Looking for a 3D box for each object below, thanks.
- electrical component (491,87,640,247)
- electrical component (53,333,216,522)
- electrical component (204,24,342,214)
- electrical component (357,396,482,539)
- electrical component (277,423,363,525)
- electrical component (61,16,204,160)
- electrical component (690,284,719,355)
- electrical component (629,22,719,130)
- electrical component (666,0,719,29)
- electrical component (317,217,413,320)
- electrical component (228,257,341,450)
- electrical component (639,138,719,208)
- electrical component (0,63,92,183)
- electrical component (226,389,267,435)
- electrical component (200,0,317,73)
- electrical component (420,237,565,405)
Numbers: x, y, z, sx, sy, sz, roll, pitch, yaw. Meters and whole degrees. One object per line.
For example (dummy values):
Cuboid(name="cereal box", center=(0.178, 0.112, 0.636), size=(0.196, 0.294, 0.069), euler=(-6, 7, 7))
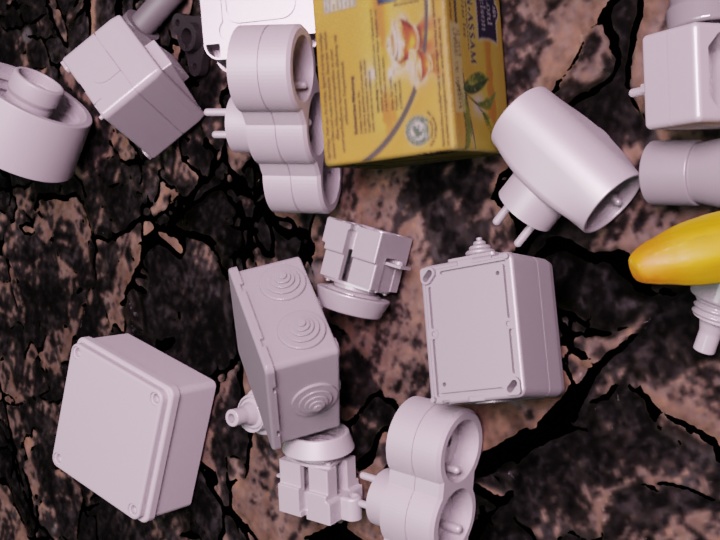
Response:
Cuboid(name="electrical component", center=(0.106, -0.049, 0.609), size=(0.077, 0.044, 0.079), euler=(49, 119, 24))
Cuboid(name="electrical component", center=(-0.173, 0.117, 0.819), size=(0.109, 0.056, 0.108), euler=(23, 107, 33))
Cuboid(name="electrical component", center=(-0.061, -0.092, 0.676), size=(0.074, 0.052, 0.138), euler=(2, 140, 15))
Cuboid(name="electrical component", center=(0.029, 0.147, 0.675), size=(0.074, 0.052, 0.138), euler=(10, 99, 36))
Cuboid(name="electrical component", center=(-0.027, 0.134, 0.720), size=(0.066, 0.048, 0.055), euler=(7, 105, 36))
Cuboid(name="electrical component", center=(-0.156, -0.130, 0.776), size=(0.061, 0.096, 0.061), euler=(-39, 68, 2))
Cuboid(name="electrical component", center=(0.189, 0.014, 0.559), size=(0.035, 0.035, 0.061), euler=(25, 110, 33))
Cuboid(name="electrical component", center=(0.171, -0.095, 0.550), size=(0.077, 0.066, 0.047), euler=(-178, 85, -65))
Cuboid(name="electrical component", center=(0.178, -0.145, 0.554), size=(0.040, 0.040, 0.046), euler=(-6, 83, 37))
Cuboid(name="electrical component", center=(0.000, 0.000, 0.691), size=(0.066, 0.048, 0.055), euler=(18, 96, 34))
Cuboid(name="electrical component", center=(-0.047, 0.052, 0.691), size=(0.099, 0.048, 0.099), euler=(91, 160, -48))
Cuboid(name="electrical component", center=(0.179, -0.050, 0.558), size=(0.065, 0.044, 0.044), euler=(5, 96, 41))
Cuboid(name="electrical component", center=(-0.262, -0.123, 0.840), size=(0.108, 0.108, 0.060), euler=(41, 110, 27))
Cuboid(name="electrical component", center=(-0.067, 0.096, 0.736), size=(0.035, 0.061, 0.035), euler=(3, 95, 36))
Cuboid(name="electrical component", center=(-0.062, -0.188, 0.698), size=(0.078, 0.057, 0.113), euler=(-5, 90, 6))
Cuboid(name="electrical component", center=(0.079, 0.029, 0.629), size=(0.062, 0.061, 0.096), euler=(-11, 79, 36))
